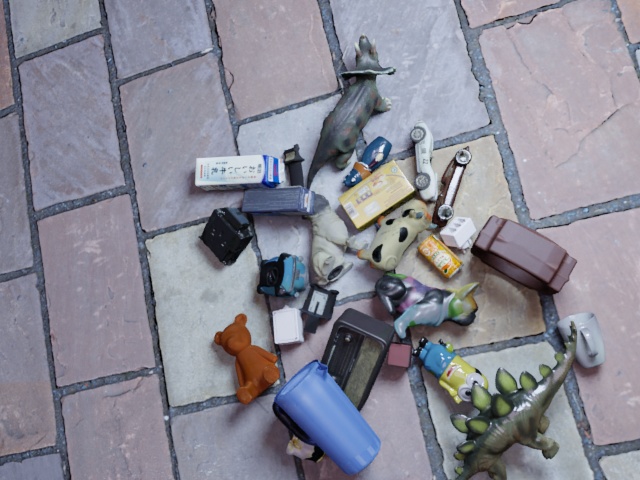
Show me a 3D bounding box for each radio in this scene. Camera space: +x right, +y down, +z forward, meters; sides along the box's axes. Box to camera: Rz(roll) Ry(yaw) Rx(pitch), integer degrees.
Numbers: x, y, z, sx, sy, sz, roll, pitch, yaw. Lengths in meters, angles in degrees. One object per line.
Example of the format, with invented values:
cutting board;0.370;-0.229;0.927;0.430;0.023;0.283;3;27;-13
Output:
radio;0.075;0.278;1.241;0.131;0.073;0.229;26;117;16

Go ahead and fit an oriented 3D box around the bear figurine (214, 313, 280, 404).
bear figurine;-0.185;0.285;1.325;0.120;0.132;0.196;-36;82;2

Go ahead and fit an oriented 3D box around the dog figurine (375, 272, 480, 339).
dog figurine;0.259;0.131;1.251;0.219;0.108;0.191;-27;75;4

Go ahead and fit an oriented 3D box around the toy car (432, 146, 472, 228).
toy car;0.311;-0.127;1.277;0.053;0.089;0.202;17;88;11

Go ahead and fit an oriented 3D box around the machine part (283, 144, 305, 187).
machine part;-0.065;-0.172;1.387;0.084;0.039;0.138;-11;87;55

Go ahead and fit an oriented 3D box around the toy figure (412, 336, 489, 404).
toy figure;0.302;0.293;1.231;0.180;0.089;0.082;36;119;24

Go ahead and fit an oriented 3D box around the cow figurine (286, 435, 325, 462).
cow figurine;-0.010;0.444;1.291;0.098;0.068;0.167;20;91;9

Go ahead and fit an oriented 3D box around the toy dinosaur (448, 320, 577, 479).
toy dinosaur;0.410;0.380;1.141;0.198;0.105;0.471;40;95;-13

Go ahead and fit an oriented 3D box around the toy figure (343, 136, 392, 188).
toy figure;0.118;-0.188;1.345;0.058;0.064;0.154;39;92;0

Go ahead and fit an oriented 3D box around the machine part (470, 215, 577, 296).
machine part;0.438;0.033;1.169;0.202;0.201;0.087;30;88;15

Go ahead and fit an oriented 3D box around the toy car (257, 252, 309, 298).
toy car;-0.083;0.096;1.331;0.162;0.103;0.109;-15;65;52

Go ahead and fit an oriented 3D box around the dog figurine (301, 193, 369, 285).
dog figurine;0.000;-0.005;1.342;0.172;0.121;0.191;-47;62;0

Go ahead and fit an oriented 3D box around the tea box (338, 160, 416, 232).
tea box;0.141;-0.107;1.326;0.170;0.068;0.098;-32;77;6

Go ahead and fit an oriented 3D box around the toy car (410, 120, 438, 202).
toy car;0.255;-0.192;1.307;0.056;0.073;0.201;-6;82;16

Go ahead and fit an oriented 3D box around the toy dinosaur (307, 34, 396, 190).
toy dinosaur;0.066;-0.296;1.306;0.131;0.192;0.404;28;89;17

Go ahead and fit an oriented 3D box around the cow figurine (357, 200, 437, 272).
cow figurine;0.189;-0.013;1.269;0.195;0.085;0.127;-55;33;-9

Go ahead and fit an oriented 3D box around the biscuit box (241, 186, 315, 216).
biscuit box;-0.108;-0.095;1.348;0.203;0.059;0.062;2;82;39

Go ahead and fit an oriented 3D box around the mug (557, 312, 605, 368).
mug;0.579;0.222;1.165;0.081;0.109;0.107;-23;92;5

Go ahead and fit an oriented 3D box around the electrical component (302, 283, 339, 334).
electrical component;-0.003;0.172;1.335;0.075;0.047;0.119;12;87;15

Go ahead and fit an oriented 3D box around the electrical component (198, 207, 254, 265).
electrical component;-0.239;-0.019;1.388;0.115;0.058;0.134;43;119;14
